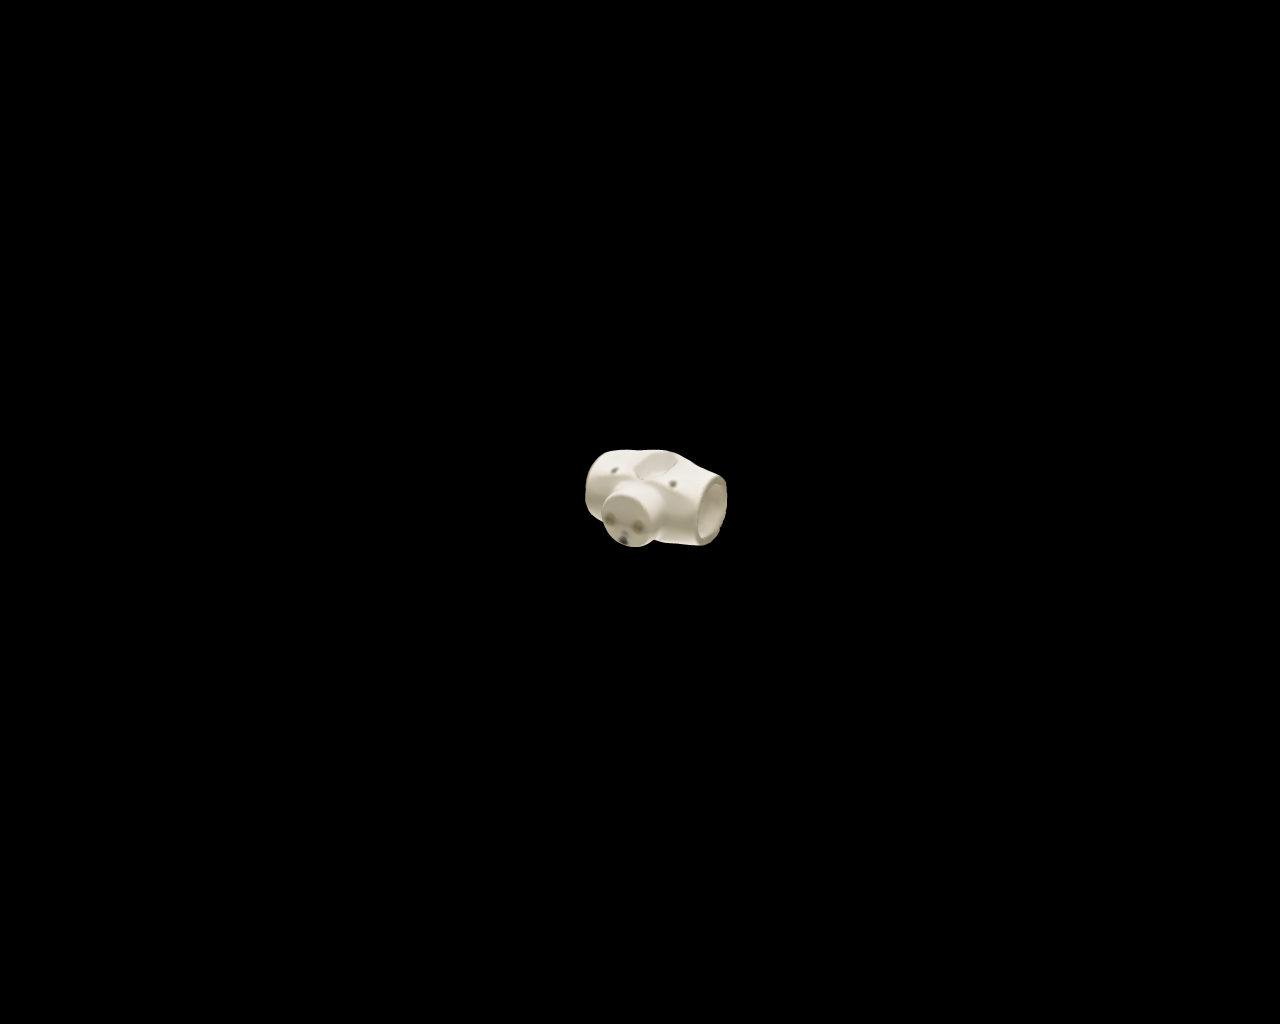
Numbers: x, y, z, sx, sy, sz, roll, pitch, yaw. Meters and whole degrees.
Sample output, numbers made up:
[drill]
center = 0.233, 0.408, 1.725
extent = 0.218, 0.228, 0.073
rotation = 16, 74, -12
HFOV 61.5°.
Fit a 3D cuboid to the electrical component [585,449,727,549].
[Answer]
[electrical component]
center = 0.001, -0.003, 0.650
extent = 0.077, 0.043, 0.079
rotation = 16, 32, 27
